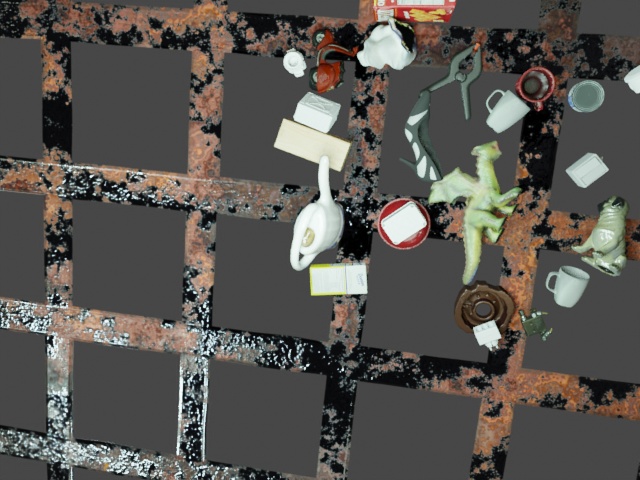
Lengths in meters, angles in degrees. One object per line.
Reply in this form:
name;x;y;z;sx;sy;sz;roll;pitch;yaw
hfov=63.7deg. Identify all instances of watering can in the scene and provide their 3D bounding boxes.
watering can;0.005;-0.075;1.496;0.104;0.225;0.344;23;103;21

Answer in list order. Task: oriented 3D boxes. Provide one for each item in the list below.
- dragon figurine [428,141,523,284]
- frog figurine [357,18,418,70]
dragon figurine;0.434;-0.097;1.510;0.244;0.122;0.407;32;101;19
frog figurine;0.192;-0.540;1.464;0.136;0.125;0.157;48;140;-11
